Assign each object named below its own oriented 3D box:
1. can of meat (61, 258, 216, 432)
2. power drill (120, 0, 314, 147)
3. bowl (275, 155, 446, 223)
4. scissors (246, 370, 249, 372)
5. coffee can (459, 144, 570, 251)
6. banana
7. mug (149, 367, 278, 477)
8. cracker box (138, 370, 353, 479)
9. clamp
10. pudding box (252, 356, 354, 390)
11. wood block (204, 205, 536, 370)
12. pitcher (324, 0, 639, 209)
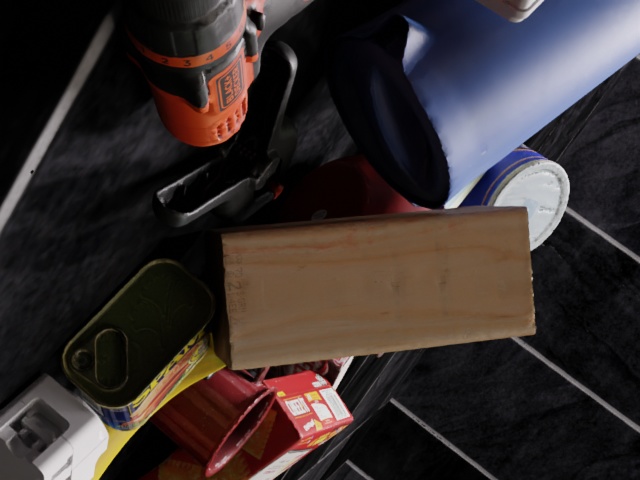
[{"bbox_3d":[-0.117,0.072,0.703,0.102,0.057,0.084,-48,169,-21],"label":"can of meat"},{"bbox_3d":[-0.016,-0.143,0.485,0.187,0.057,0.184,-47,170,-15],"label":"power drill"},{"bbox_3d":[0.016,-0.009,0.832,0.162,0.162,0.055,-53,131,0],"label":"bowl"},{"bbox_3d":[-0.088,0.113,1.009,0.096,0.016,0.202,-47,166,-27],"label":"scissors"},{"bbox_3d":[0.162,-0.061,1.062,0.102,0.140,0.103,-19,128,-26],"label":"coffee can"},{"bbox_3d":[-0.137,0.127,0.771,0.197,0.037,0.070,-42,-153,-6],"label":"banana"},{"bbox_3d":[-0.089,0.126,0.887,0.117,0.081,0.093,-55,167,10],"label":"mug"},{"bbox_3d":[-0.088,0.214,1.027,0.214,0.072,0.164,-38,167,13],"label":"cracker box"},{"bbox_3d":[-0.041,-0.059,0.658,0.120,0.039,0.171,-50,174,6],"label":"clamp"},{"bbox_3d":[-0.018,0.126,1.126,0.039,0.090,0.114,-46,166,-34],"label":"pudding box"},{"bbox_3d":[0.031,0.029,0.729,0.091,0.206,0.090,-175,-100,-77],"label":"wood block"},{"bbox_3d":[0.134,-0.131,0.746,0.242,0.145,0.149,-33,-169,-16],"label":"pitcher"}]
